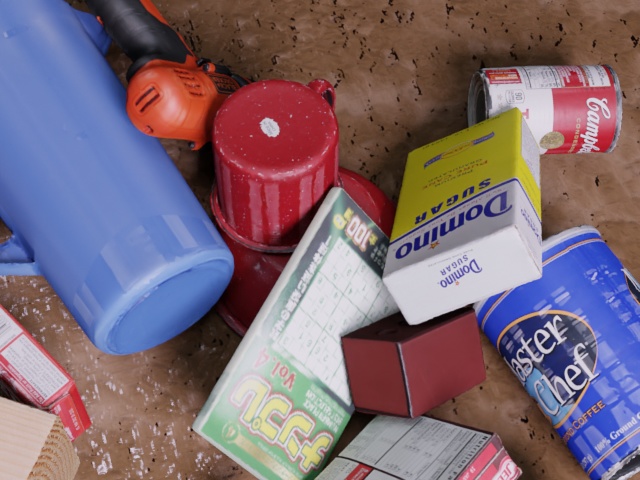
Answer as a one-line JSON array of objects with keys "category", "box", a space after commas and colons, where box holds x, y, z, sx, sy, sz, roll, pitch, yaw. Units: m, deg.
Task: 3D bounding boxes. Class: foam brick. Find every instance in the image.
[{"category": "foam brick", "box": [0.062, 0.077, 0.689, 0.078, 0.053, 0.051, -19, 102, -42]}]

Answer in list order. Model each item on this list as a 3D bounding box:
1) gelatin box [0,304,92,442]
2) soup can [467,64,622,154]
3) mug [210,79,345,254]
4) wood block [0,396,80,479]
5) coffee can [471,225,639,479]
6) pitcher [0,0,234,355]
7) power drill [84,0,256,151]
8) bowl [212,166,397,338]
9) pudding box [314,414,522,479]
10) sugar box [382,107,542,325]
[{"category": "gelatin box", "box": [-0.189, 0.087, 0.684, 0.089, 0.073, 0.030, 41, 65, 19]}, {"category": "soup can", "box": [0.169, -0.098, 0.814, 0.102, 0.068, 0.068, -2, 60, -4]}, {"category": "mug", "box": [-0.022, -0.060, 0.707, 0.093, 0.081, 0.117, 29, 63, 16]}, {"category": "wood block", "box": [-0.264, 0.130, 0.646, 0.206, 0.090, 0.090, 16, 60, 7]}, {"category": "coffee can", "box": [0.179, 0.075, 0.692, 0.102, 0.103, 0.140, -26, 65, -17]}, {"category": "pitcher", "box": [-0.175, -0.038, 0.731, 0.243, 0.149, 0.144, 52, 26, 20]}, {"category": "power drill", "box": [-0.108, -0.147, 0.765, 0.057, 0.184, 0.188, -41, 77, 19]}, {"category": "bowl", "box": [-0.005, 0.001, 0.755, 0.162, 0.055, 0.162, 1, 59, -2]}, {"category": "pudding box", "box": [0.051, 0.149, 0.643, 0.090, 0.114, 0.039, -42, 114, -24]}, {"category": "sugar box", "box": [0.098, -0.022, 0.715, 0.093, 0.048, 0.176, -23, 22, 22]}]
